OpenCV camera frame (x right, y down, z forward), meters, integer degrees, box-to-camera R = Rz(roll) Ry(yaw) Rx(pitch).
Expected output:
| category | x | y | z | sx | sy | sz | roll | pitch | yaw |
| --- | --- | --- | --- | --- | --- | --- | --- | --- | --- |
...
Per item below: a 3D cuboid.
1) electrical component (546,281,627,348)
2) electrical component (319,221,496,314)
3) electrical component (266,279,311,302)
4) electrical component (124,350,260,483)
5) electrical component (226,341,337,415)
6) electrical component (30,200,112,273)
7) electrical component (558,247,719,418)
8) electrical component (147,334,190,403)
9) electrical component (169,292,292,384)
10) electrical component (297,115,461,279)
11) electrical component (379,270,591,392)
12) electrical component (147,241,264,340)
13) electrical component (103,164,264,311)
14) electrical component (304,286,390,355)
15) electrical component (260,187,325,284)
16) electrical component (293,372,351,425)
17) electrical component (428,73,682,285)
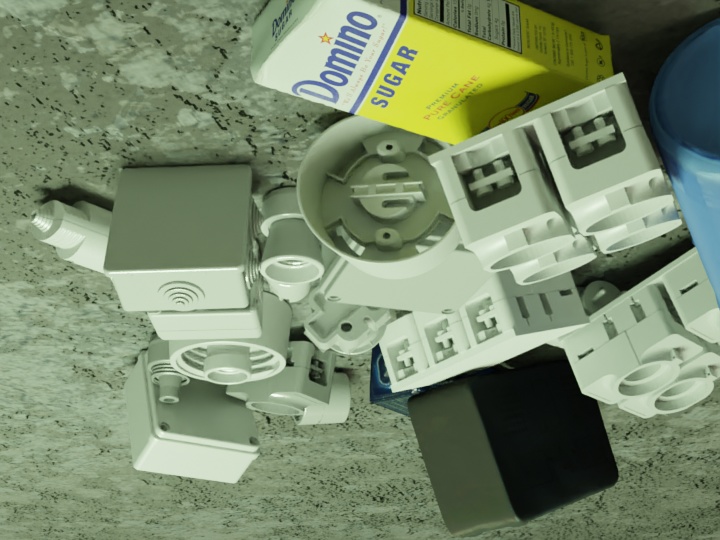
| category | x | y | z | sx | sy | sz | roll | pitch | yaw |
| --- | --- | --- | --- | --- | --- | --- | --- | --- | --- |
| electrical component | 0.195 | 0.034 | 0.894 | 0.077 | 0.043 | 0.079 | 5 | 154 | -13 |
| electrical component | 0.036 | -0.018 | 0.764 | 0.109 | 0.056 | 0.108 | 7 | 154 | -16 |
| electrical component | -0.054 | 0.001 | 0.821 | 0.040 | 0.040 | 0.046 | 0 | 159 | -3 |
| electrical component | -0.159 | 0.137 | 1.013 | 0.109 | 0.108 | 0.056 | 15 | 126 | -30 |
| electrical component | -0.073 | 0.100 | 0.988 | 0.089 | 0.055 | 0.050 | -5 | 157 | 36 |
| electrical component | -0.193 | -0.025 | 0.753 | 0.043 | 0.043 | 0.081 | -23 | 147 | 38 |
| electrical component | 0.266 | 0.043 | 0.840 | 0.186 | 0.060 | 0.105 | -38 | 139 | 28 |
| electrical component | -0.171 | 0.088 | 0.971 | 0.043 | 0.062 | 0.043 | -1 | 155 | 0 |
| electrical component | -0.113 | 0.064 | 0.924 | 0.108 | 0.060 | 0.108 | -1 | 155 | 0 |
| electrical component | 0.018 | -0.044 | 0.662 | 0.099 | 0.099 | 0.064 | -7 | 160 | 13 |
| electrical component | 0.094 | 0.043 | 0.870 | 0.089 | 0.061 | 0.150 | -6 | 163 | -40 |
| electrical component | -0.123 | 0.017 | 0.824 | 0.096 | 0.061 | 0.061 | -1 | 155 | 0 |
| electrical component | -0.114 | -0.020 | 0.706 | 0.100 | 0.099 | 0.048 | -2 | 142 | 2 |
| electrical component | -0.007 | 0.035 | 0.863 | 0.078 | 0.058 | 0.057 | -41 | 163 | -12 |
| electrical component | -0.047 | -0.024 | 0.748 | 0.045 | 0.055 | 0.045 | -1 | 155 | 0 |
| electrical component | -0.039 | 0.126 | 1.069 | 0.047 | 0.055 | 0.055 | 4 | 154 | -18 |
| electrical component | 0.122 | -0.042 | 0.623 | 0.105 | 0.060 | 0.186 | -22 | 168 | 16 |
